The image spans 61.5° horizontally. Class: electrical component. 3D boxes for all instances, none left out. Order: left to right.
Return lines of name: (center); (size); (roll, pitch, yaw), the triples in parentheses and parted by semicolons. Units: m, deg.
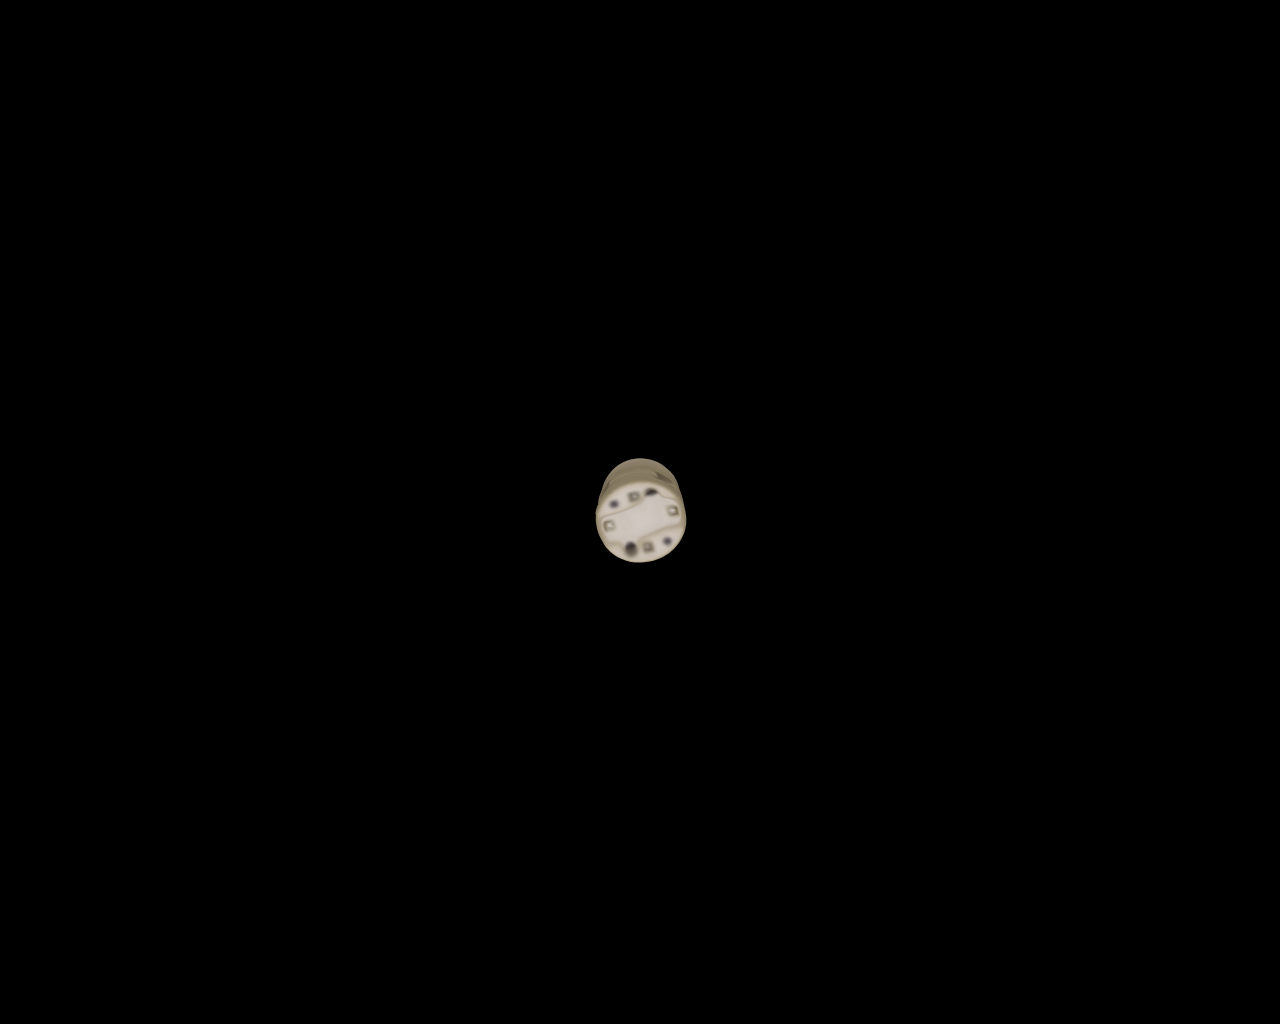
electrical component: (0.001, -0.003, 0.650); (0.055, 0.055, 0.047); (0, 23, 0)
